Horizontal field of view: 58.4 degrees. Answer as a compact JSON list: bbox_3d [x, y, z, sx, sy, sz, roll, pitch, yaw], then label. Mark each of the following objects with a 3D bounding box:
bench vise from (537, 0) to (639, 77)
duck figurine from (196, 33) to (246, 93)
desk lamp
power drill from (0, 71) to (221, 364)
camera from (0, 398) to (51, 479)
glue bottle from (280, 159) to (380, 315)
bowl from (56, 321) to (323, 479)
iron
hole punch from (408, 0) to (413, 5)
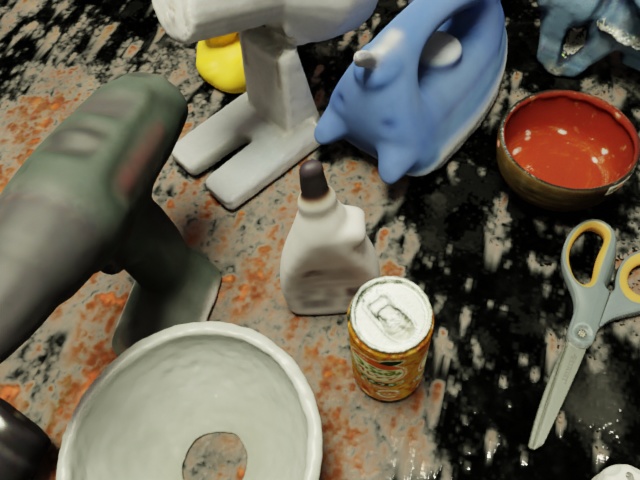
[{"bbox_3d":[0.287,-0.227,0.493,0.207,0.220,0.121,2,58,7],"label":"bench vise"},{"bbox_3d":[-0.099,-0.213,0.601,0.077,0.086,0.104,-29,60,-12],"label":"duck figurine"},{"bbox_3d":[-0.047,-0.166,0.491,0.203,0.214,0.117,-42,63,-19],"label":"desk lamp"},{"bbox_3d":[-0.137,0.010,0.393,0.075,0.209,0.229,6,59,9],"label":"power drill"},{"bbox_3d":[-0.239,0.175,0.364,0.142,0.101,0.137,30,65,22],"label":"camera"},{"bbox_3d":[0.004,0.001,0.406,0.078,0.173,0.037,-4,58,4],"label":"glue bottle"},{"bbox_3d":[-0.078,0.144,0.383,0.167,0.075,0.167,-2,58,4],"label":"bowl"},{"bbox_3d":[0.107,-0.177,0.526,0.118,0.141,0.259,34,67,23],"label":"iron"},{"bbox_3d":[0.158,-0.306,0.631,0.108,0.091,0.101,26,64,20],"label":"hole punch"}]
